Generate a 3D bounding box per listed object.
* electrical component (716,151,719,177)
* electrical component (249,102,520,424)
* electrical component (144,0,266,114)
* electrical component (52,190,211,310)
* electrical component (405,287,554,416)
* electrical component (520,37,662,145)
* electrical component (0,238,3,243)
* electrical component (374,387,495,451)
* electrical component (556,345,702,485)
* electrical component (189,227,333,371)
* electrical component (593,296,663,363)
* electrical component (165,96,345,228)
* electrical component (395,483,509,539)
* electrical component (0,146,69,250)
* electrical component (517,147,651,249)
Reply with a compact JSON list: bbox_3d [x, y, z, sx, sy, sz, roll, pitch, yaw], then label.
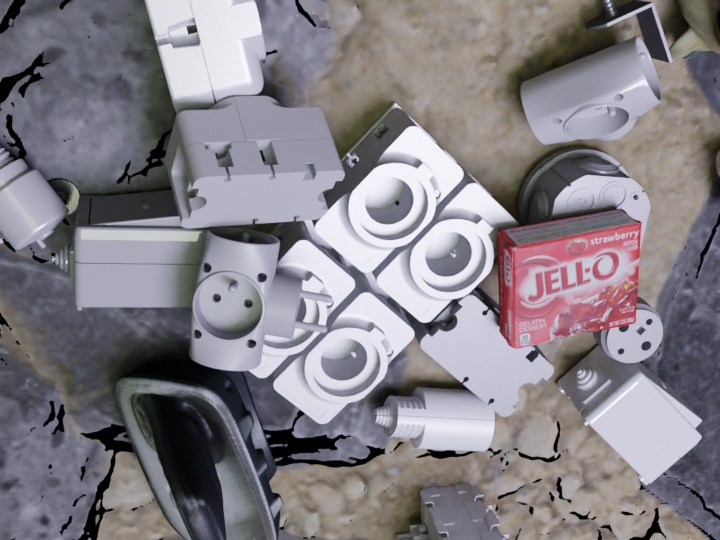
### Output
[{"bbox_3d":[0.282,-0.059,0.722,0.080,0.080,0.051,-16,120,-4],"label":"electrical component"},{"bbox_3d":[0.000,0.000,0.700,0.105,0.060,0.186,40,100,-23],"label":"electrical component"},{"bbox_3d":[-0.090,-0.144,0.625,0.059,0.053,0.095,-14,114,-5],"label":"electrical component"},{"bbox_3d":[-0.141,-0.015,0.664,0.096,0.061,0.061,1,113,-12],"label":"electrical component"},{"bbox_3d":[0.080,0.048,0.738,0.089,0.055,0.050,41,100,-23],"label":"electrical component"},{"bbox_3d":[0.154,-0.107,0.689,0.077,0.044,0.079,-19,156,27],"label":"electrical component"},{"bbox_3d":[-0.264,-0.011,0.646,0.096,0.061,0.061,-12,115,-15],"label":"electrical component"},{"bbox_3d":[0.050,0.105,0.763,0.081,0.043,0.043,5,111,-13],"label":"electrical component"},{"bbox_3d":[0.193,0.095,0.777,0.061,0.061,0.096,-43,114,8],"label":"electrical component"},{"bbox_3d":[-0.057,0.020,0.636,0.079,0.044,0.077,10,102,0],"label":"electrical component"},{"bbox_3d":[0.181,0.035,0.753,0.045,0.055,0.045,-4,113,-10],"label":"electrical component"},{"bbox_3d":[-0.063,-0.064,0.628,0.089,0.055,0.050,-5,150,-24],"label":"electrical component"},{"bbox_3d":[0.076,0.207,0.768,0.079,0.121,0.063,-5,109,-9],"label":"electrical component"},{"bbox_3d":[-0.211,-0.049,0.649,0.040,0.040,0.078,-36,97,5],"label":"electrical component"},{"bbox_3d":[0.150,-0.038,0.719,0.080,0.051,0.080,-4,113,-10],"label":"electrical component"}]
